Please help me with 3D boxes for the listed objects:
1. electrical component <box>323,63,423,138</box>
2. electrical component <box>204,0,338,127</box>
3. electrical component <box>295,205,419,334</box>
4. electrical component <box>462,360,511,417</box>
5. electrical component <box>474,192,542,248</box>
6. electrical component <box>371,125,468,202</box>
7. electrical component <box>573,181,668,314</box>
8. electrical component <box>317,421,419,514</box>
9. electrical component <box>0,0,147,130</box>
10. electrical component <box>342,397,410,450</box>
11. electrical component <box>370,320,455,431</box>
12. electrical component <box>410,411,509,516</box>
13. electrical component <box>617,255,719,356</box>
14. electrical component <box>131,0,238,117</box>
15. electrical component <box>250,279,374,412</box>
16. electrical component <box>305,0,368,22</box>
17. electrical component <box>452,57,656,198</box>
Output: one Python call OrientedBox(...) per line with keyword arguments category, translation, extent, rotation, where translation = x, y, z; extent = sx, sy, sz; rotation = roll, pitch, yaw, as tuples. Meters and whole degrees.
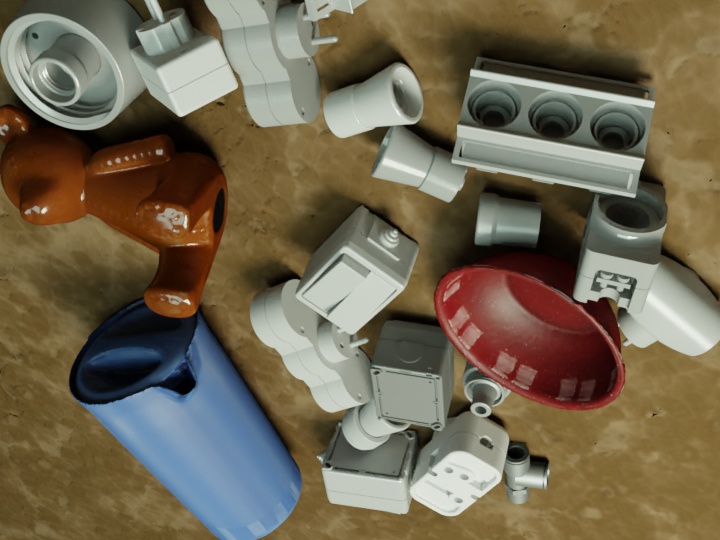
OrientedBox(category="electrical component", translation=(0.007, -0.119, 0.772), extent=(0.065, 0.044, 0.044), rotation=(-12, 125, 34))
OrientedBox(category="electrical component", translation=(-0.052, -0.164, 0.743), extent=(0.074, 0.052, 0.138), rotation=(-3, 130, 22))
OrientedBox(category="electrical component", translation=(0.000, 0.000, 0.867), extent=(0.062, 0.061, 0.096), rotation=(35, 133, -13))
OrientedBox(category="electrical component", translation=(0.108, 0.096, 0.915), extent=(0.043, 0.062, 0.043), rotation=(10, 133, 11))
OrientedBox(category="electrical component", translation=(0.111, -0.036, 0.810), extent=(0.046, 0.040, 0.040), rotation=(7, 133, 6))
OrientedBox(category="electrical component", translation=(0.046, -0.077, 0.795), extent=(0.065, 0.044, 0.044), rotation=(23, 134, -8))
OrientedBox(category="electrical component", translation=(0.185, -0.023, 0.760), extent=(0.050, 0.089, 0.055), rotation=(13, 134, 8))
OrientedBox(category="electrical component", translation=(0.006, 0.192, 1.039), extent=(0.096, 0.061, 0.061), rotation=(5, 132, 16))
OrientedBox(category="electrical component", translation=(-0.215, -0.155, 0.804), extent=(0.108, 0.060, 0.108), rotation=(10, 133, 11))
OrientedBox(category="electrical component", translation=(0.015, 0.138, 0.998), extent=(0.045, 0.045, 0.055), rotation=(37, 133, -15))
OrientedBox(category="electrical component", translation=(0.048, 0.093, 0.939), extent=(0.062, 0.061, 0.096), rotation=(8, 140, 13))
OrientedBox(category="electrical component", translation=(0.093, 0.176, 0.994), extent=(0.054, 0.059, 0.095), rotation=(31, 134, -9))
OrientedBox(category="electrical component", translation=(0.226, 0.034, 0.828), extent=(0.077, 0.044, 0.079), rotation=(37, 132, -15))
OrientedBox(category="electrical component", translation=(-0.132, -0.158, 0.752), extent=(0.047, 0.083, 0.075), rotation=(-30, 119, -12))
OrientedBox(category="electrical component", translation=(-0.027, 0.063, 0.940), extent=(0.074, 0.052, 0.138), rotation=(-20, 121, 33))
OrientedBox(category="electrical component", translation=(-0.015, -0.197, 0.686), extent=(0.064, 0.081, 0.042), rotation=(24, 142, 40))
OrientedBox(category="electrical component", translation=(0.131, -0.092, 0.730), extent=(0.121, 0.078, 0.063), rotation=(12, 163, 10))
